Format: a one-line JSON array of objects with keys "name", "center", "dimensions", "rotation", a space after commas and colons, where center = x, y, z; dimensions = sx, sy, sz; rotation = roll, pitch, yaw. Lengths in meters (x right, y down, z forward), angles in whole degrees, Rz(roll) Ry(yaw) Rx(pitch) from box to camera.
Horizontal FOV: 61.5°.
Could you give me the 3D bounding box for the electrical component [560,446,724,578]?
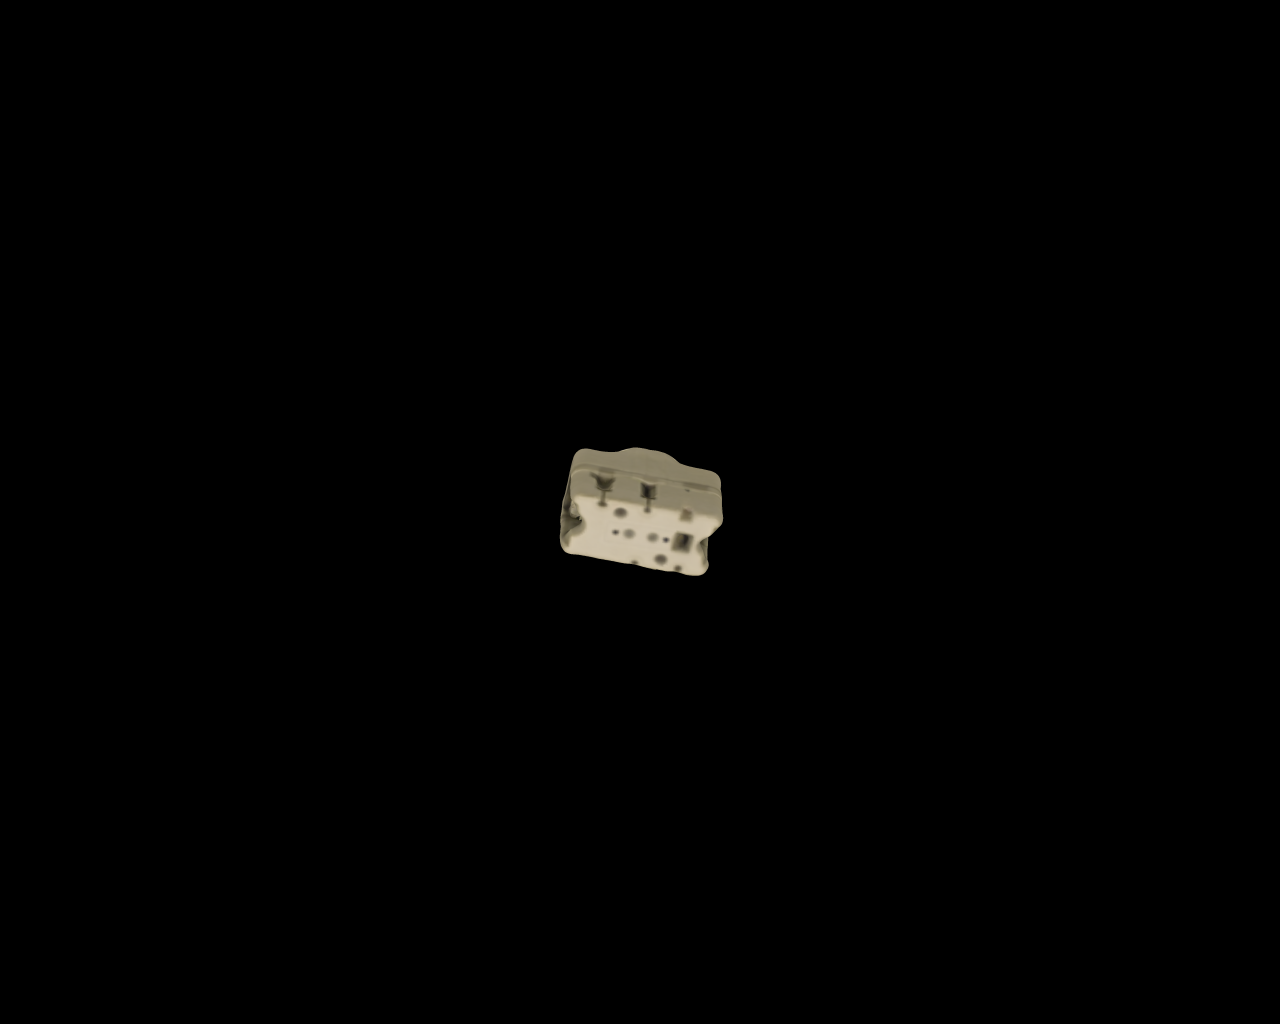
[{"name": "electrical component", "center": [0.001, -0.003, 0.650], "dimensions": [0.089, 0.050, 0.056], "rotation": [10, 37, -8]}]
